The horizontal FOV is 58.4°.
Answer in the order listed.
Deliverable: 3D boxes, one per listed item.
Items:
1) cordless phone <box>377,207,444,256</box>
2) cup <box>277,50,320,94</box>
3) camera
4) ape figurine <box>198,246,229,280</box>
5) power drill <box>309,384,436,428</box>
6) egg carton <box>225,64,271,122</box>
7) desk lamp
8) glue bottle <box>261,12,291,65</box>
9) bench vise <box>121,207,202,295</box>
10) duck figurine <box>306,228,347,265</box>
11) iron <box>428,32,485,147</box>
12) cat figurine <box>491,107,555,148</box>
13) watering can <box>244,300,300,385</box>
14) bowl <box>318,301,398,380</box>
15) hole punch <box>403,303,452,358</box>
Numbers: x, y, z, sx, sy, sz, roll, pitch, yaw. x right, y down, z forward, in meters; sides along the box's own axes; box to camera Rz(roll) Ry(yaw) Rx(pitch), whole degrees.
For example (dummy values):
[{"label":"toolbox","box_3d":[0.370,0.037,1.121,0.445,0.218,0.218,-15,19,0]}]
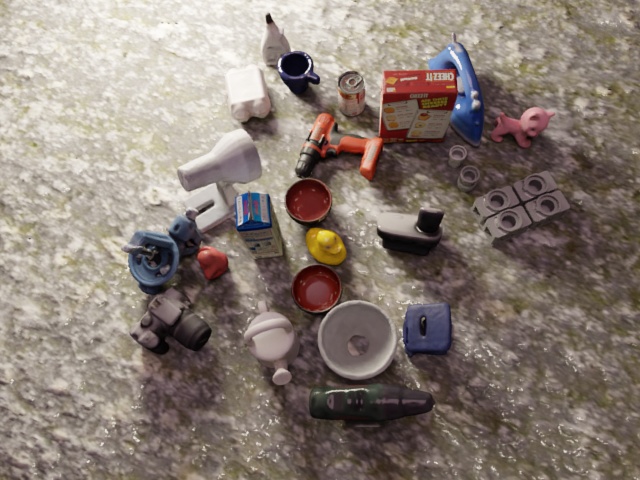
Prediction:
[{"label":"cordless phone","box_3d":[0.199,-0.042,1.249,0.147,0.185,0.094,6,70,6]},{"label":"cup","box_3d":[-0.046,-0.409,1.447,0.117,0.095,0.092,31,74,14]},{"label":"camera","box_3d":[-0.316,0.189,1.238,0.136,0.101,0.143,34,75,15]},{"label":"ape figurine","box_3d":[-0.249,0.047,1.292,0.076,0.092,0.078,3,70,5]},{"label":"power drill","box_3d":[0.097,0.319,1.109,0.229,0.208,0.075,-2,69,3]},{"label":"egg carton","box_3d":[-0.186,-0.374,1.456,0.107,0.069,0.150,-14,69,-2]},{"label":"desk lamp","box_3d":[-0.226,-0.134,1.292,0.203,0.213,0.117,-32,71,-8]},{"label":"glue bottle","box_3d":[-0.118,-0.511,1.447,0.078,0.173,0.037,-2,69,3]},{"label":"bench vise","box_3d":[-0.354,0.002,1.246,0.121,0.220,0.207,14,71,9]},{"label":"duck figurine","box_3d":[0.012,0.005,1.296,0.104,0.086,0.077,39,76,16]},{"label":"iron","box_3d":[0.349,-0.367,1.384,0.118,0.141,0.258,-15,70,-2]},{"label":"cat figurine","box_3d":[0.482,-0.278,1.356,0.127,0.118,0.067,12,71,8]},{"label":"watering can","box_3d":[-0.095,0.206,1.170,0.101,0.194,0.172,-39,72,-10]},{"label":"bowl","box_3d":[0.080,0.217,1.219,0.167,0.075,0.167,-1,70,3]},{"label":"hole punch","box_3d":[0.226,0.190,1.212,0.101,0.091,0.108,2,70,4]}]
